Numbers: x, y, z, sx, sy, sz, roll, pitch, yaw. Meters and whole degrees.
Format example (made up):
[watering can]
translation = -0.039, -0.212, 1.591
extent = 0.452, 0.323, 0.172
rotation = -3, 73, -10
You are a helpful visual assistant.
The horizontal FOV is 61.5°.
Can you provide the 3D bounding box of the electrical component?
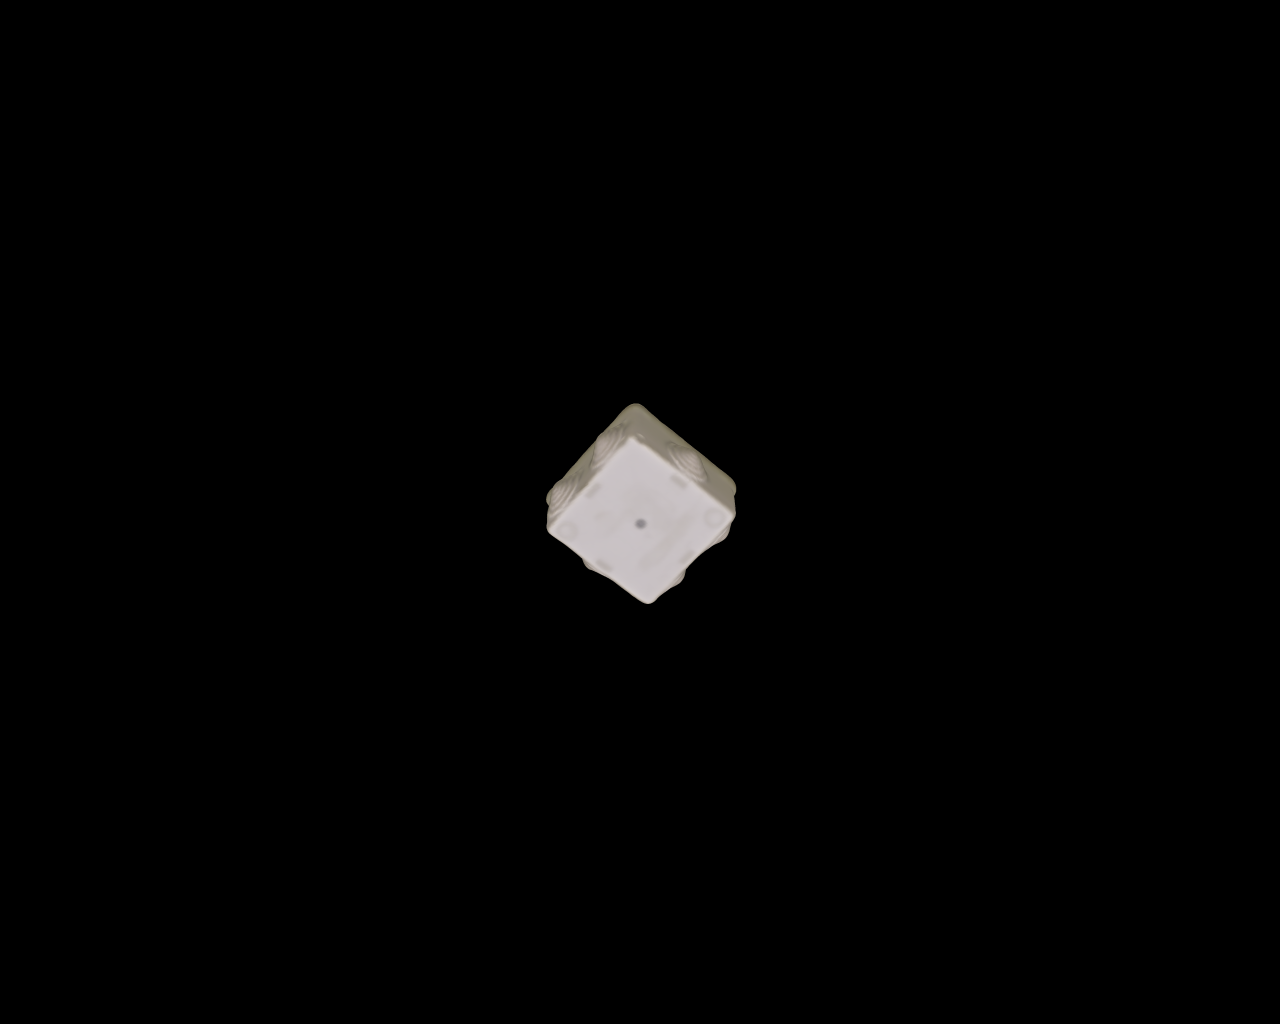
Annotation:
[electrical component]
translation = 0.001, -0.003, 0.650
extent = 0.099, 0.099, 0.048
rotation = 38, 20, -16
